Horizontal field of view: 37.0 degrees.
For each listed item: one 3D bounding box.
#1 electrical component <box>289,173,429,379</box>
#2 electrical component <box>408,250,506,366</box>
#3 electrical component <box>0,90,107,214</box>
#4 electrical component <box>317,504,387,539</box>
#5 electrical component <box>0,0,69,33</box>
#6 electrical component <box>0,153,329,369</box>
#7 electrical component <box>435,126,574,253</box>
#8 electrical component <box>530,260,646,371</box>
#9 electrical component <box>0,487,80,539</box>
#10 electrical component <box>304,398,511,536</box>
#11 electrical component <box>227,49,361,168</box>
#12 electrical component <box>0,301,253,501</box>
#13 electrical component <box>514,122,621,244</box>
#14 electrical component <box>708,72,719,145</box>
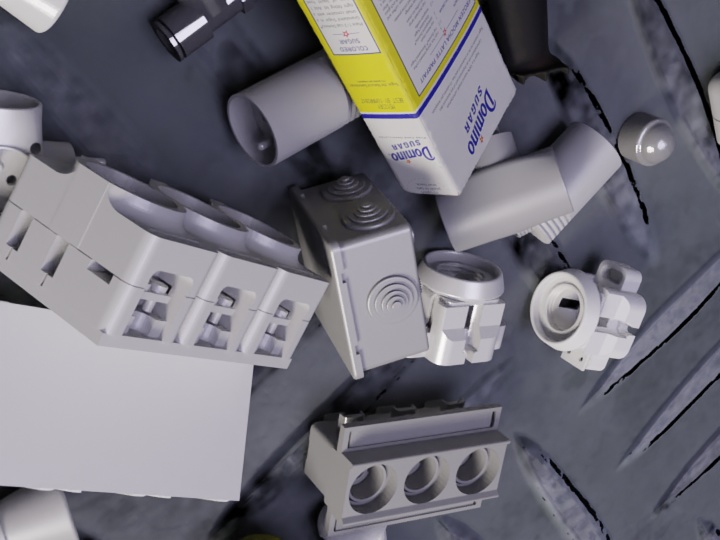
[{"bbox_3d":[0.000,0.000,0.621,0.048,0.099,0.099,-17,120,-11],"label":"electrical component"},{"bbox_3d":[0.060,0.023,0.693,0.078,0.058,0.057,-3,116,-30],"label":"electrical component"},{"bbox_3d":[-0.165,-0.046,0.531,0.079,0.044,0.077,0,111,-32],"label":"electrical component"},{"bbox_3d":[-0.003,0.187,0.739,0.048,0.048,0.062,-23,129,-21],"label":"electrical component"},{"bbox_3d":[-0.163,-0.140,0.490,0.055,0.045,0.045,21,99,-36],"label":"electrical component"},{"bbox_3d":[-0.093,-0.004,0.534,0.150,0.089,0.061,17,102,-60],"label":"electrical component"},{"bbox_3d":[0.084,-0.061,0.670,0.077,0.043,0.079,-20,86,11],"label":"electrical component"},{"bbox_3d":[0.158,0.030,0.756,0.057,0.058,0.078,10,106,-37],"label":"electrical component"},{"bbox_3d":[-0.196,0.144,0.602,0.065,0.044,0.044,-19,120,-18],"label":"electrical component"},{"bbox_3d":[0.030,0.125,0.717,0.121,0.063,0.078,-3,113,-30],"label":"electrical component"},{"bbox_3d":[-0.028,-0.093,0.592,0.081,0.043,0.043,-33,126,-28],"label":"electrical component"},{"bbox_3d":[-0.140,0.073,0.579,0.150,0.062,0.089,13,77,-35],"label":"electrical component"},{"bbox_3d":[0.129,-0.054,0.708,0.081,0.043,0.043,-47,127,-5],"label":"electrical component"},{"bbox_3d":[0.293,-0.113,0.749,0.054,0.095,0.059,-33,125,-14],"label":"electrical component"}]
